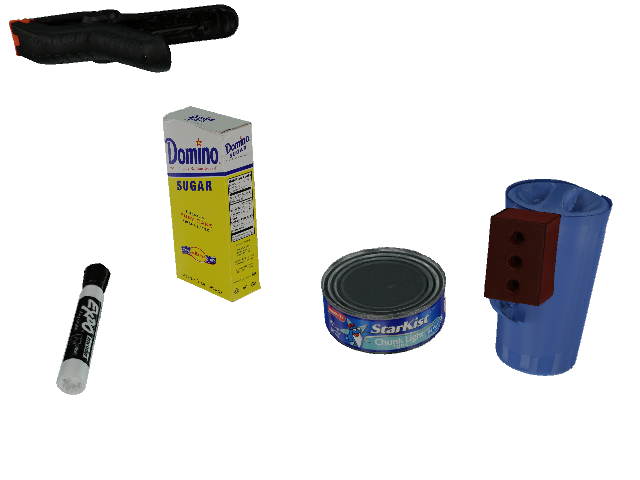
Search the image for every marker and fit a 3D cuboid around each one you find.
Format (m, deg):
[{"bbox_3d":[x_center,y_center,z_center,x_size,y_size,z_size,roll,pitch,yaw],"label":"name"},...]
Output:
[{"bbox_3d":[-0.162,0.057,0.735,0.020,0.020,0.121,0,37,-1],"label":"marker"}]

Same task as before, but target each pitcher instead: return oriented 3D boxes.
[{"bbox_3d":[0.286,0.051,1.387,0.149,0.243,0.145,5,23,4],"label":"pitcher"}]

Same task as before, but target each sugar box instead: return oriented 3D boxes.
[{"bbox_3d":[-0.107,-0.036,1.052,0.093,0.176,0.048,19,33,41],"label":"sugar box"}]

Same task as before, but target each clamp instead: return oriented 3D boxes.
[{"bbox_3d":[-0.149,-0.154,0.793,0.172,0.039,0.120,11,22,28],"label":"clamp"}]

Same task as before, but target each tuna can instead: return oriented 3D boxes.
[{"bbox_3d":[0.044,0.041,0.738,0.086,0.034,0.086,-4,31,2],"label":"tuna can"}]

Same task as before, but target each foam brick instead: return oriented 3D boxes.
[{"bbox_3d":[0.182,0.014,0.960,0.053,0.078,0.051,9,16,25],"label":"foam brick"}]
